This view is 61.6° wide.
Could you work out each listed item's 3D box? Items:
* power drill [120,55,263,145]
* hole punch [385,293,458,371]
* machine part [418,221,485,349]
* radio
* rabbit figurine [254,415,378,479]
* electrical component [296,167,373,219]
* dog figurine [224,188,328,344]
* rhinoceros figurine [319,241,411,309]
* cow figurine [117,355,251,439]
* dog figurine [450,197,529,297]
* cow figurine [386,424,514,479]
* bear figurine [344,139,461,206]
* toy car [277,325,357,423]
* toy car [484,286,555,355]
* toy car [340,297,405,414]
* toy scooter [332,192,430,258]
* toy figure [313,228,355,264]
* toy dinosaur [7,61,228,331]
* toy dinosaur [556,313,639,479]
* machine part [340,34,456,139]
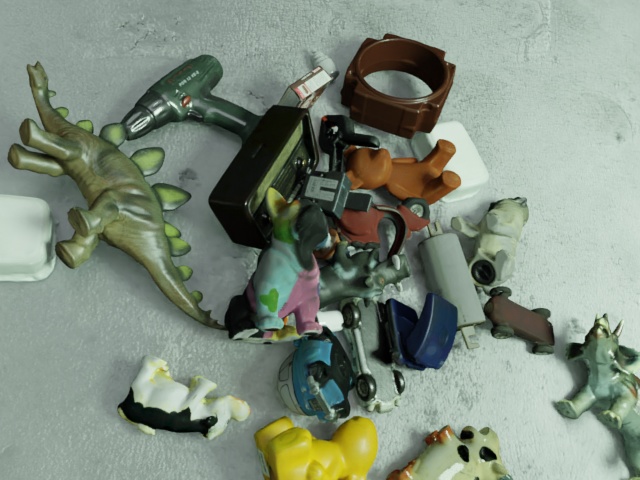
[{"bbox_3d":[-0.200,-0.206,0.928,0.207,0.086,0.232,27,58,0],"label":"power drill"},{"bbox_3d":[0.174,0.150,0.881,0.142,0.092,0.116,31,48,-51],"label":"hole punch"},{"bbox_3d":[0.236,0.077,0.971,0.079,0.079,0.243,-5,71,-24],"label":"machine part"},{"bbox_3d":[-0.082,-0.102,0.885,0.073,0.131,0.229,14,57,24],"label":"radio"},{"bbox_3d":[0.013,0.314,0.753,0.173,0.122,0.162,-16,79,-27],"label":"rabbit figurine"},{"bbox_3d":[0.025,-0.074,0.906,0.119,0.047,0.075,16,81,22],"label":"electrical component"},{"bbox_3d":[-0.061,0.037,0.800,0.108,0.191,0.219,16,66,-34],"label":"dog figurine"},{"bbox_3d":[0.050,0.059,0.865,0.190,0.073,0.112,-15,36,-9],"label":"rhinoceros figurine"},{"bbox_3d":[-0.184,0.232,0.739,0.167,0.068,0.098,26,66,-6],"label":"cow figurine"},{"bbox_3d":[0.355,0.008,1.047,0.190,0.121,0.172,-12,106,-43],"label":"dog figurine"},{"bbox_3d":[0.212,0.358,0.834,0.195,0.085,0.127,-29,75,-31],"label":"cow figurine"},{"bbox_3d":[0.144,-0.136,1.002,0.196,0.132,0.120,19,52,-19],"label":"bear figurine"},{"bbox_3d":[-0.011,0.207,0.796,0.109,0.103,0.162,61,16,-15],"label":"toy car"},{"bbox_3d":[0.370,0.153,0.990,0.202,0.053,0.089,25,56,-35],"label":"toy car"},{"bbox_3d":[0.083,0.179,0.878,0.073,0.056,0.202,-1,69,-29],"label":"toy car"},{"bbox_3d":[0.104,-0.015,0.960,0.184,0.075,0.135,5,94,-5],"label":"toy scooter"},{"bbox_3d":[0.000,-0.003,0.906,0.154,0.064,0.058,43,23,-37],"label":"toy figure"},{"bbox_3d":[-0.284,-0.045,0.778,0.198,0.105,0.471,-31,95,-50],"label":"toy dinosaur"},{"bbox_3d":[0.582,0.317,0.987,0.192,0.131,0.404,-40,92,-30],"label":"toy dinosaur"},{"bbox_3d":[0.157,-0.312,1.074,0.201,0.087,0.201,21,61,9],"label":"machine part"}]
